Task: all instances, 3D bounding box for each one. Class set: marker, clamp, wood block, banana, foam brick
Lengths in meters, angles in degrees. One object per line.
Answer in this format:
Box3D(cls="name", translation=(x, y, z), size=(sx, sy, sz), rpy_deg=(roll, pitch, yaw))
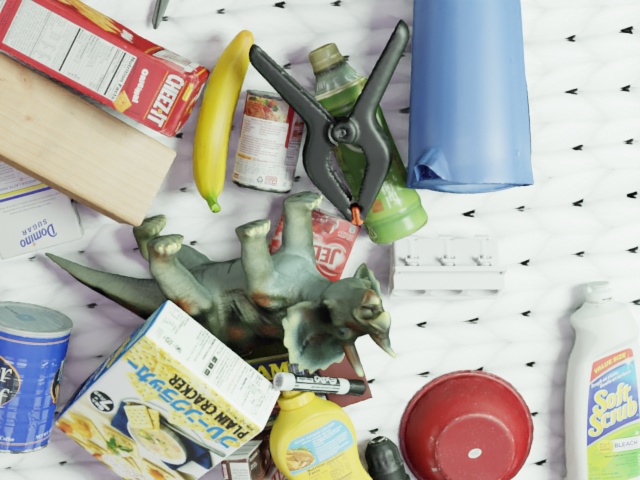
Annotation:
Box3D(cls="marker", translation=(0.003, 0.156, 1.152), size=(0.120, 0.020, 0.020), rpy_deg=(11, 102, -38))
Box3D(cls="clamp", translation=(0.032, -0.121, 1.099), size=(0.165, 0.036, 0.210), rpy_deg=(-14, 106, 12))
Box3D(cls="wood block", translation=(-0.266, -0.101, 1.098), size=(0.205, 0.091, 0.090), rpy_deg=(29, 82, -25))
Box3D(cls="banana", translation=(-0.105, -0.127, 1.152), size=(0.037, 0.070, 0.198), rpy_deg=(9, 89, -40))
Box3D(cls="foam brick", translation=(0.023, 0.145, 1.217), size=(0.051, 0.053, 0.078), rpy_deg=(-18, 103, 1))

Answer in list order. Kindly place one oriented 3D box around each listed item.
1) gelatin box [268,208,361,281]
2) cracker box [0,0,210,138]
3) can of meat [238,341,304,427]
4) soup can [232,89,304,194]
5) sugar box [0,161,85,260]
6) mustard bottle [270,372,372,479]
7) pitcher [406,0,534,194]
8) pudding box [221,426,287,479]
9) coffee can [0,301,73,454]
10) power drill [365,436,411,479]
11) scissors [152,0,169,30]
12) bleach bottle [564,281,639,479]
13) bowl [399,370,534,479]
Box3D(cls="gelatin box", translation=(-0.008, 0.002, 1.198), size=(0.089, 0.030, 0.073), rpy_deg=(21, 98, -5))
Box3D(cls="cracker box", translation=(-0.223, -0.191, 1.083), size=(0.213, 0.164, 0.072), rpy_deg=(27, 100, -7))
Box3D(cls="can of meat", translation=(-0.065, 0.164, 1.215), size=(0.102, 0.057, 0.084), rpy_deg=(-10, 104, -1))
Box3D(cls="soup can", translation=(-0.055, -0.107, 1.156), size=(0.068, 0.068, 0.102), rpy_deg=(10, 101, -5))
Box3D(cls="sugar box", translation=(-0.326, -0.076, 1.160), size=(0.093, 0.048, 0.176), rpy_deg=(-15, 104, -5))
Box3D(cls="mustard bottle", translation=(-0.003, 0.235, 1.175), size=(0.096, 0.058, 0.191), rpy_deg=(-23, 101, -16))
Box3D(cls="pitcher", translation=(0.161, -0.170, 1.122), size=(0.145, 0.149, 0.243), rpy_deg=(0, 90, 0))
Box3D(cls="pudding box", translation=(-0.069, 0.264, 1.205), size=(0.039, 0.113, 0.090), rpy_deg=(-4, 102, 22))
Box3D(cls="coffee can", translation=(-0.336, 0.149, 1.174), size=(0.102, 0.103, 0.140), rpy_deg=(13, 100, -5))
Box3D(cls="power drill", translation=(0.028, 0.336, 1.253), size=(0.187, 0.057, 0.184), rpy_deg=(-16, 98, 1))
Box3D(cls="scissors", translation=(-0.161, -0.335, 1.133), size=(0.096, 0.016, 0.202), rpy_deg=(33, 98, -7))
Box3D(cls="bleach bottle", translation=(0.324, 0.173, 1.234), size=(0.102, 0.068, 0.251), rpy_deg=(-8, 99, -2))
Box3D(cls="bowl", translation=(0.175, 0.236, 1.241), size=(0.162, 0.055, 0.162), rpy_deg=(0, 101, -2))
